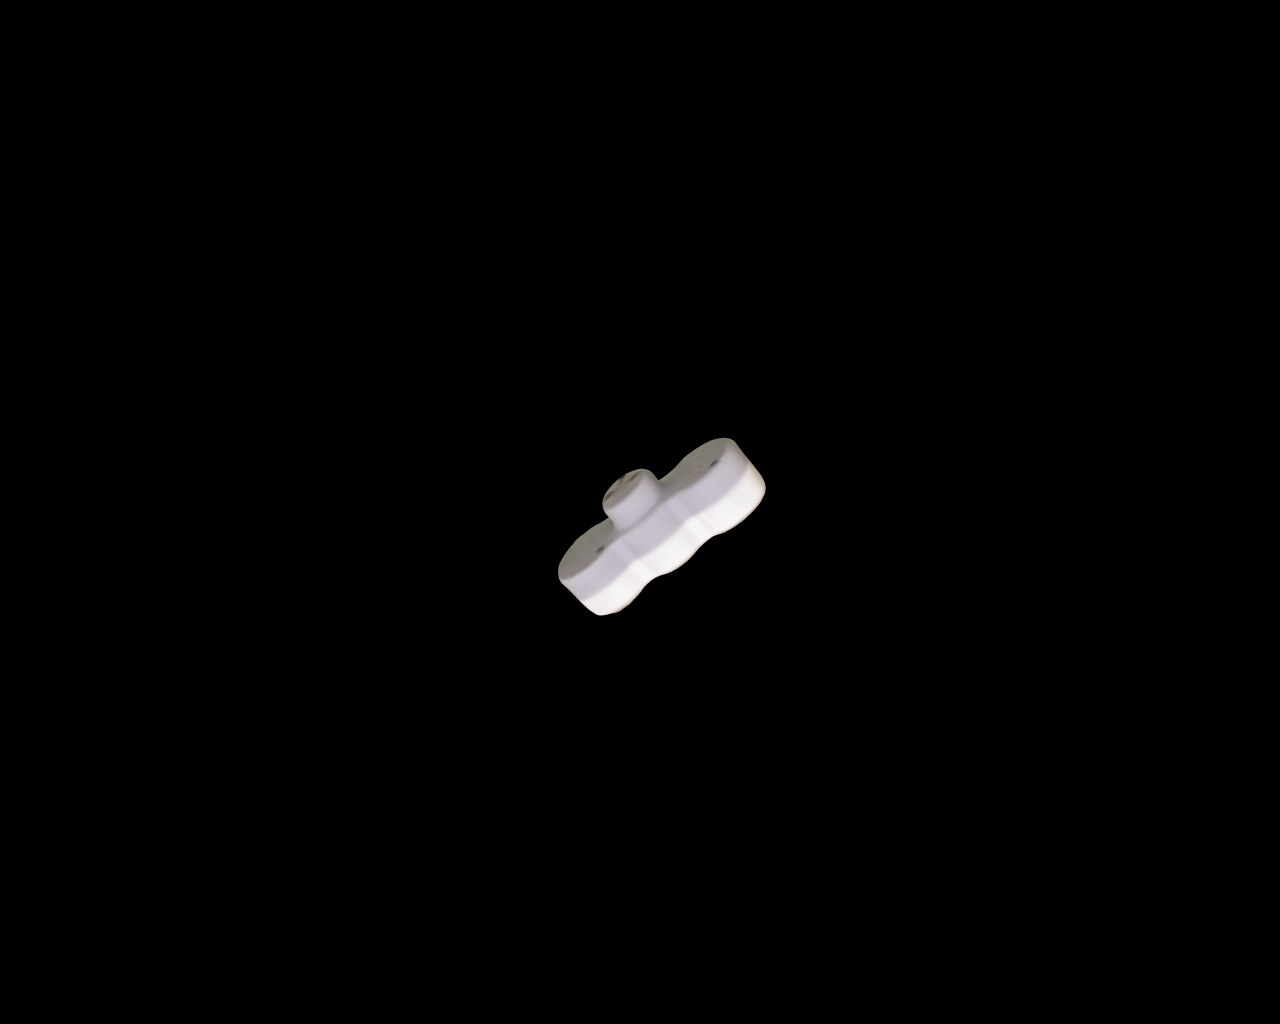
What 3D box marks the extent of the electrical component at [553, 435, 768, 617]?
[{"bbox_3d":[0.001,-0.003,0.650,0.138,0.073,0.052,-36,19,15],"label":"electrical component"}]
